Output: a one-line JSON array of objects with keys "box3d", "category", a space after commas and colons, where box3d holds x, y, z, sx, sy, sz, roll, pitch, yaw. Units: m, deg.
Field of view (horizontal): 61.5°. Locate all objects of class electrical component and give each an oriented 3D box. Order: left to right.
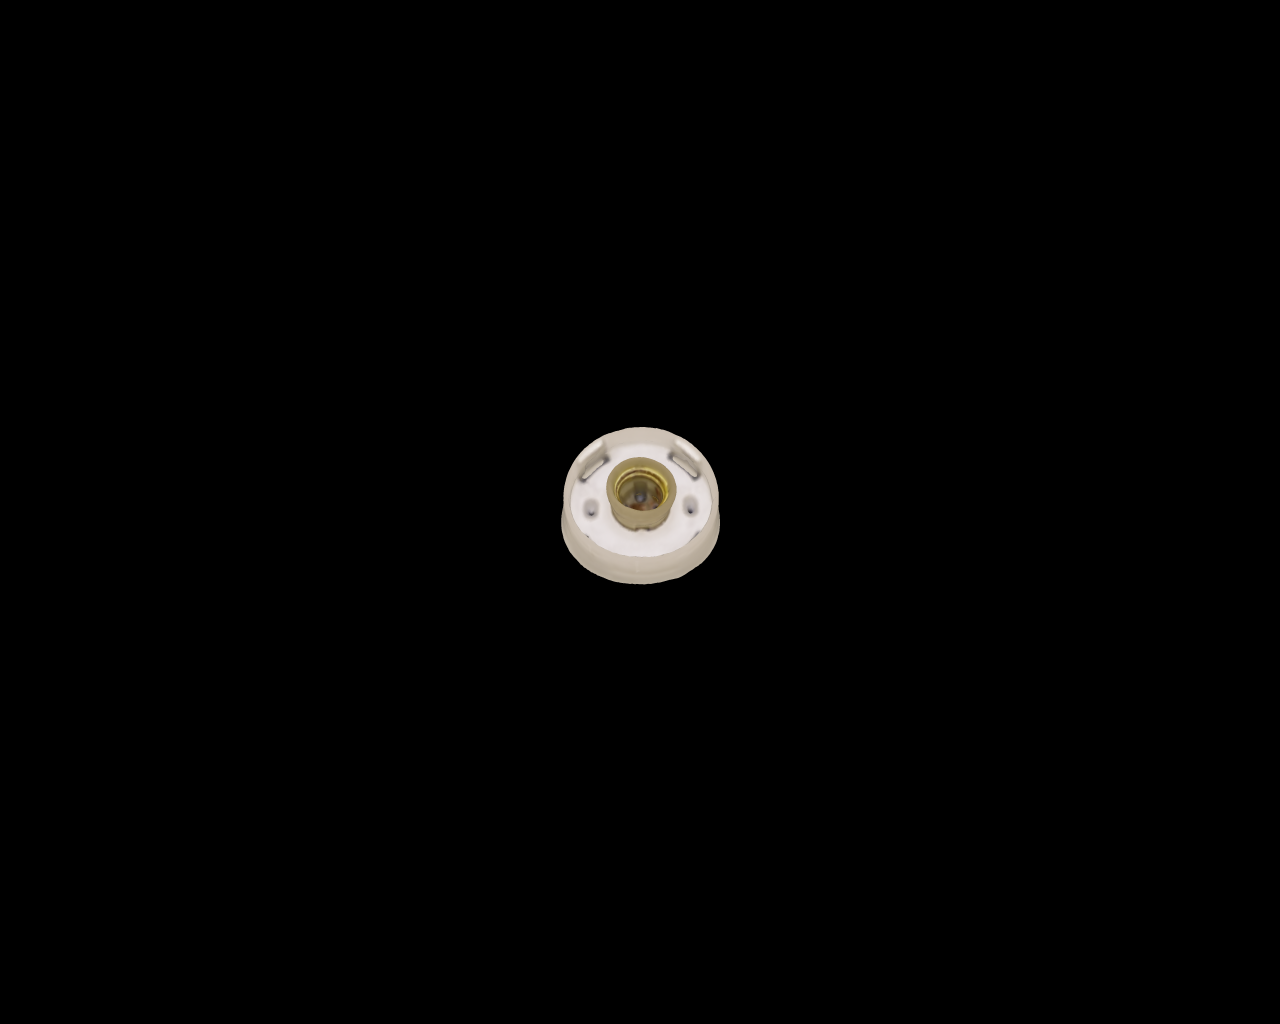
[{"box3d": [0.001, -0.003, 0.650, 0.099, 0.099, 0.064, 0, -27, 0], "category": "electrical component"}]
